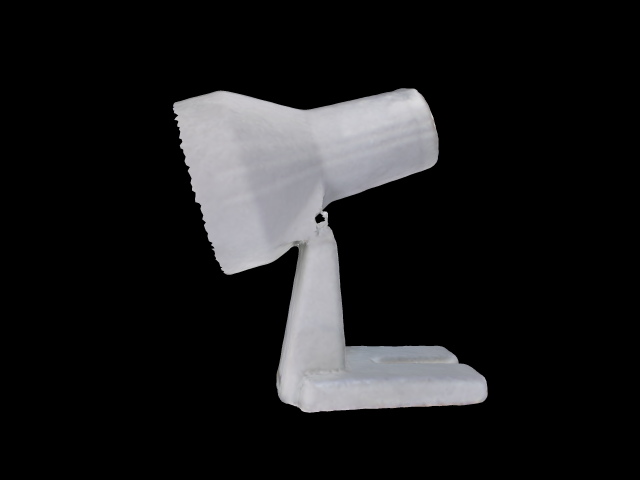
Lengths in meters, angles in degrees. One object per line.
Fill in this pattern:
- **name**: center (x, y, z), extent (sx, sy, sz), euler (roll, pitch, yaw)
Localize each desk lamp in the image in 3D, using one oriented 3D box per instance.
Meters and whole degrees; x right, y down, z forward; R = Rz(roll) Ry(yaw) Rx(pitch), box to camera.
- **desk lamp**: center (0.004, 0.001, 0.400), extent (0.203, 0.213, 0.118), euler (0, 4, -7)
